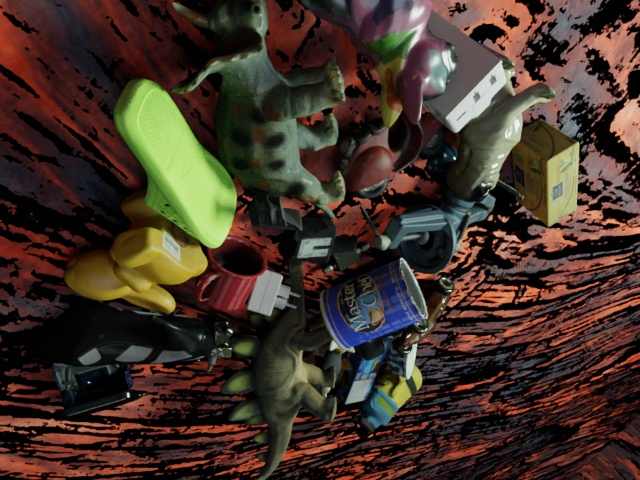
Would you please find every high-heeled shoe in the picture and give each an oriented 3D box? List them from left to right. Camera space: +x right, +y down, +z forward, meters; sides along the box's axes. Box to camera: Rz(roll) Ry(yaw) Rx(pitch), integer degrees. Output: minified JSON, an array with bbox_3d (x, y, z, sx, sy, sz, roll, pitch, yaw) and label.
[{"bbox_3d":[-0.286,0.154,0.795,0.249,0.086,0.145,-12,147,16],"label":"high-heeled shoe"}]

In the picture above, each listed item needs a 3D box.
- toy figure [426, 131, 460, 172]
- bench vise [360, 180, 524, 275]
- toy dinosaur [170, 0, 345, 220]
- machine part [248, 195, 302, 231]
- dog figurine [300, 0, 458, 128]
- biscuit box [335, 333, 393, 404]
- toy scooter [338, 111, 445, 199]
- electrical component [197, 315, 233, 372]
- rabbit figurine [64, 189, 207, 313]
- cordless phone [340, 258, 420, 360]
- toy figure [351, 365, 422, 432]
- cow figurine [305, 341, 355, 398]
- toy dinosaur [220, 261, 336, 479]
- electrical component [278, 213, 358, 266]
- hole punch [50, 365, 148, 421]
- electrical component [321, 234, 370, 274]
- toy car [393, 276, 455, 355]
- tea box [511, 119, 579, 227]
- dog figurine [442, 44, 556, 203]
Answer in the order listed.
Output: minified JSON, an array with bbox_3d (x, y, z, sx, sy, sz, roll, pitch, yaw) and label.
[{"bbox_3d":[0.234,-0.157,0.855,0.154,0.064,0.057,-37,145,1],"label":"toy figure"},{"bbox_3d":[0.186,-0.028,0.890,0.240,0.129,0.223,-8,142,-40],"label":"bench vise"},{"bbox_3d":[-0.066,-0.132,0.674,0.192,0.131,0.404,-4,141,-1],"label":"toy dinosaur"},{"bbox_3d":[-0.064,-0.033,0.743,0.084,0.139,0.039,13,86,0],"label":"machine part"},{"bbox_3d":[0.058,-0.232,0.592,0.191,0.108,0.219,-12,100,-17],"label":"dog figurine"},{"bbox_3d":[0.086,0.251,1.116,0.059,0.063,0.202,-3,128,-27],"label":"biscuit box"},{"bbox_3d":[0.095,-0.149,0.775,0.184,0.075,0.135,-33,136,-6],"label":"toy scooter"},{"bbox_3d":[-0.176,0.165,0.875,0.045,0.102,0.078,-5,104,-31],"label":"electrical component"},{"bbox_3d":[-0.251,0.028,0.721,0.173,0.122,0.162,-23,146,9],"label":"rabbit figurine"},{"bbox_3d":[0.120,0.137,0.994,0.147,0.089,0.184,-23,121,-11],"label":"cordless phone"},{"bbox_3d":[0.151,0.345,1.195,0.180,0.082,0.089,-49,128,-17],"label":"toy figure"},{"bbox_3d":[0.013,0.227,1.030,0.068,0.098,0.167,13,120,-29],"label":"cow figurine"},{"bbox_3d":[-0.068,0.250,0.945,0.199,0.105,0.470,3,105,2],"label":"toy dinosaur"},{"bbox_3d":[-0.002,-0.003,0.861,0.119,0.048,0.074,-8,131,-25],"label":"electrical component"},{"bbox_3d":[-0.352,0.224,0.840,0.142,0.092,0.115,-16,163,-22],"label":"hole punch"},{"bbox_3d":[0.040,0.020,0.923,0.094,0.021,0.063,-28,135,-5],"label":"electrical component"},{"bbox_3d":[0.207,0.149,1.046,0.202,0.053,0.089,-42,165,-47],"label":"toy car"},{"bbox_3d":[0.401,-0.118,0.960,0.068,0.098,0.169,-32,134,-3],"label":"tea box"},{"bbox_3d":[0.218,-0.169,0.781,0.190,0.172,0.121,-53,161,18],"label":"dog figurine"}]
